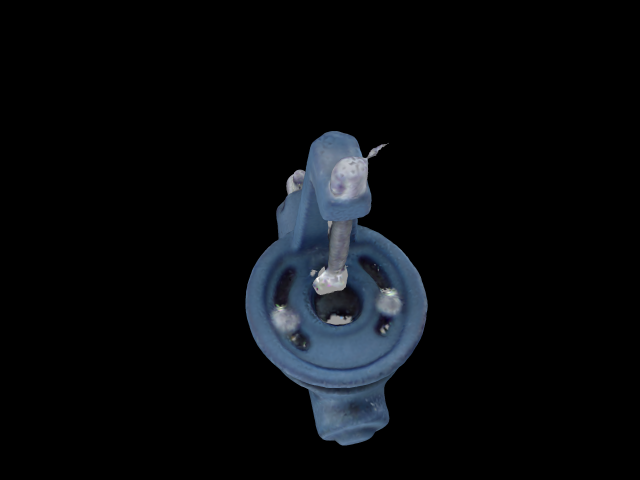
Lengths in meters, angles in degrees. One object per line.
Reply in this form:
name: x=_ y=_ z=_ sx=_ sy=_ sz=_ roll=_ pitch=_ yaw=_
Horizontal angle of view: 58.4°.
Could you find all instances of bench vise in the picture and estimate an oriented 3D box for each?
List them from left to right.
bench vise: x=-0.007 y=0.005 z=0.396 sx=0.122 sy=0.220 sz=0.206 roll=-21 pitch=47 yaw=-21
